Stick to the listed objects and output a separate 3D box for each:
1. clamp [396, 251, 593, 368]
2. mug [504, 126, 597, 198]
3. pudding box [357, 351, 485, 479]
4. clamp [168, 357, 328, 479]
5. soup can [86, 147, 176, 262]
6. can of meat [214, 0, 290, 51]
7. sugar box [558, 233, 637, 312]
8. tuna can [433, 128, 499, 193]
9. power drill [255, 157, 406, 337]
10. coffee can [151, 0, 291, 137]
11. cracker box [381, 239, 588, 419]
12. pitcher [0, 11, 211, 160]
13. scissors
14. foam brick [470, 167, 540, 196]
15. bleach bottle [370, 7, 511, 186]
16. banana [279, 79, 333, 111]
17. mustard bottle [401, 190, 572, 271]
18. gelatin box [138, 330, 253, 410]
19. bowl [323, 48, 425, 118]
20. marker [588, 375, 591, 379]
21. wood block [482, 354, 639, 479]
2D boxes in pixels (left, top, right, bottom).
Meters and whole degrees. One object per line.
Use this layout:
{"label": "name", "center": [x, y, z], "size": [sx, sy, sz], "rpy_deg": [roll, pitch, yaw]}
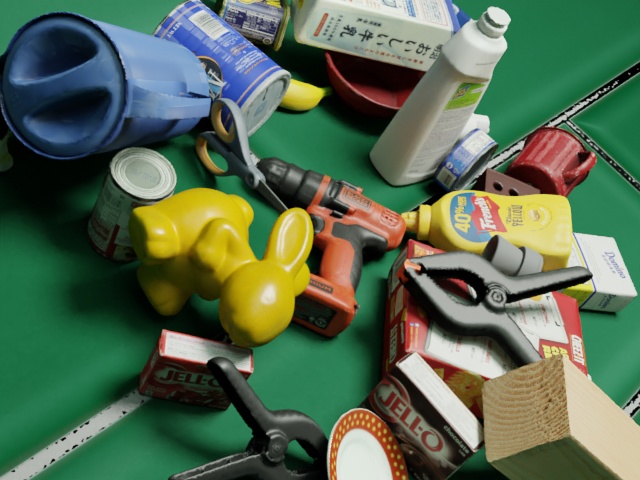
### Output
{"label": "clamp", "center": [0.178, 0.075, 1.086], "size": [0.210, 0.036, 0.164], "rpy_deg": [16, 58, -7]}
{"label": "mug", "center": [0.293, -0.086, 1.348], "size": [0.081, 0.117, 0.093], "rpy_deg": [-46, 116, -39]}
{"label": "pudding box", "center": [0.099, 0.177, 1.036], "size": [0.113, 0.090, 0.039], "rpy_deg": [46, 46, 13]}
{"label": "clamp", "center": [-0.050, 0.175, 0.960], "size": [0.171, 0.039, 0.120], "rpy_deg": [16, 85, -35]}
{"label": "soup can", "center": [-0.187, -0.034, 1.054], "size": [0.068, 0.102, 0.068], "rpy_deg": [14, 48, -17]}
{"label": "can of meat", "center": [-0.088, -0.284, 1.335], "size": [0.083, 0.057, 0.102], "rpy_deg": [13, 26, -14]}
{"label": "sugar box", "center": [0.288, 0.034, 1.288], "size": [0.176, 0.048, 0.093], "rpy_deg": [9, 48, -24]}
{"label": "tuna can", "center": [0.179, -0.096, 1.311], "size": [0.034, 0.086, 0.086], "rpy_deg": [43, 46, 12]}
{"label": "power drill", "center": [-0.008, 0.001, 1.151], "size": [0.184, 0.057, 0.187], "rpy_deg": [24, 47, -2]}
{"label": "coffee can", "center": [-0.119, -0.193, 1.224], "size": [0.140, 0.103, 0.102], "rpy_deg": [40, 46, 8]}
{"label": "cracker box", "center": [0.175, 0.109, 1.143], "size": [0.213, 0.072, 0.164], "rpy_deg": [20, 42, -13]}
{"label": "pitcher", "center": [-0.193, -0.149, 1.069], "size": [0.149, 0.145, 0.242], "rpy_deg": [56, 18, 3]}
{"label": "scissors", "center": [-0.071, -0.085, 1.131], "size": [0.016, 0.096, 0.202], "rpy_deg": [-11, 30, -39]}
{"label": "foam brick", "center": [0.226, -0.043, 1.315], "size": [0.078, 0.051, 0.053], "rpy_deg": [22, 47, -11]}
{"label": "bleach bottle", "center": [0.151, -0.169, 1.241], "size": [0.102, 0.251, 0.068], "rpy_deg": [-22, 66, -39]}
{"label": "banana", "center": [-0.079, -0.204, 1.304], "size": [0.197, 0.037, 0.069], "rpy_deg": [26, 25, -9]}
{"label": "mustard bottle", "center": [0.188, -0.014, 1.221], "size": [0.191, 0.058, 0.096], "rpy_deg": [4, 50, 4]}
{"label": "gelatin box", "center": [-0.115, 0.121, 0.982], "size": [0.089, 0.073, 0.030], "rpy_deg": [14, 49, -18]}
{"label": "bowl", "center": [0.069, -0.209, 1.369], "size": [0.162, 0.055, 0.162], "rpy_deg": [14, 48, -17]}
{"label": "marker", "center": [0.276, 0.193, 1.166], "size": [0.020, 0.020, 0.121], "rpy_deg": [31, 46, -1]}
{"label": "wood block", "center": [0.251, 0.208, 1.030], "size": [0.205, 0.090, 0.091], "rpy_deg": [40, 37, -34]}
